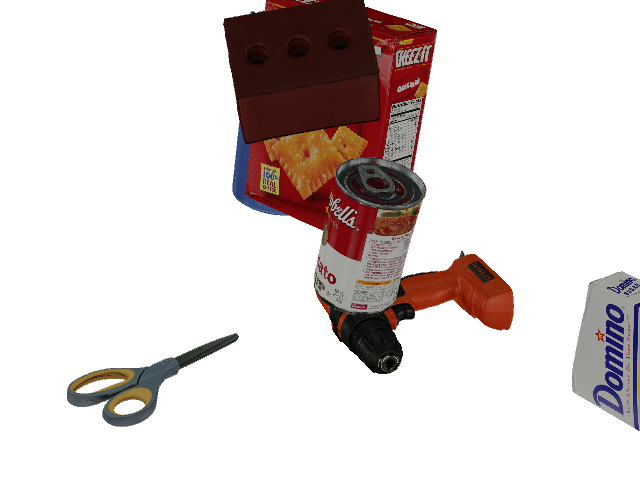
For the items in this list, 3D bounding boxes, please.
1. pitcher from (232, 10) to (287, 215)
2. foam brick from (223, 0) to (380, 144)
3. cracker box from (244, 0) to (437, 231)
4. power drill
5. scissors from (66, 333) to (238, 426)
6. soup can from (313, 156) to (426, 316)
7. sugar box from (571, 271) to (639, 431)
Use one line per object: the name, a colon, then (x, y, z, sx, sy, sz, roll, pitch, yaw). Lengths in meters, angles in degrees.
pitcher: (-0.030, -0.155, 1.316, 0.144, 0.243, 0.149, 5, 23, -16)
foam brick: (-0.010, -0.092, 0.579, 0.078, 0.053, 0.051, -11, -22, 1)
cracker box: (0.013, -0.119, 1.042, 0.164, 0.214, 0.071, 26, 31, 33)
power drill: (0.103, 0.072, 1.119, 0.187, 0.057, 0.184, -7, 27, -16)
scissors: (-0.151, 0.139, 1.067, 0.201, 0.016, 0.096, -12, 31, -29)
soup can: (0.036, -0.003, 0.806, 0.068, 0.102, 0.068, 8, 34, -6)
sugar box: (0.253, 0.098, 0.719, 0.048, 0.093, 0.176, -16, 30, -38)
